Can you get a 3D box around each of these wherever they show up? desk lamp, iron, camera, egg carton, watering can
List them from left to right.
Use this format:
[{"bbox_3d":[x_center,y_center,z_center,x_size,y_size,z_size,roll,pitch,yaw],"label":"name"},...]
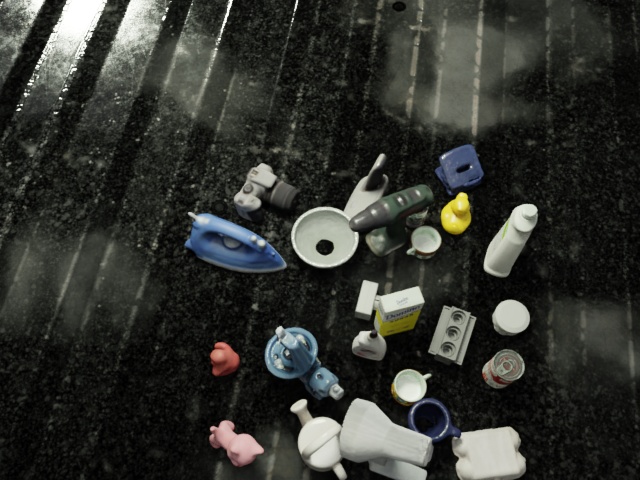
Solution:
[{"bbox_3d":[-0.206,0.000,1.408,0.258,0.141,0.119,18,66,8],"label":"iron"},{"bbox_3d":[-0.133,-0.118,1.485,0.136,0.101,0.143,25,68,11],"label":"camera"},{"bbox_3d":[-0.002,0.416,1.185,0.172,0.194,0.101,32,69,14],"label":"watering can"},{"bbox_3d":[0.142,0.418,1.173,0.203,0.213,0.118,17,66,8],"label":"desk lamp"},{"bbox_3d":[0.362,0.464,1.231,0.150,0.069,0.107,-7,65,-3],"label":"egg carton"}]

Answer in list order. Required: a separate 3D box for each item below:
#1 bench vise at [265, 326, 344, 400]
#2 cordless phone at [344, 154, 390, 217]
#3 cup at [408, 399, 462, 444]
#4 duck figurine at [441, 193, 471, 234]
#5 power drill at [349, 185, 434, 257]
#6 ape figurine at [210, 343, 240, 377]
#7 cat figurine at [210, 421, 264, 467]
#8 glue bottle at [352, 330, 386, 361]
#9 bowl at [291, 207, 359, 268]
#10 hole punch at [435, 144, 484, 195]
[{"bbox_3d":[-0.030,0.255,1.246,0.207,0.220,0.121,20,67,9],"label":"bench vise"},{"bbox_3d":[0.121,-0.127,1.442,0.094,0.185,0.148,21,67,10],"label":"cordless phone"},{"bbox_3d":[0.245,0.403,1.245,0.117,0.095,0.092,22,67,10],"label":"cup"},{"bbox_3d":[0.355,-0.072,1.471,0.077,0.086,0.104,17,66,8],"label":"duck figurine"},{"bbox_3d":[0.167,-0.043,1.390,0.230,0.208,0.075,-30,68,-13],"label":"power drill"},{"bbox_3d":[-0.225,0.272,1.309,0.076,0.092,0.078,20,67,9],"label":"ape figurine"},{"bbox_3d":[-0.181,0.436,1.219,0.127,0.118,0.067,31,69,14],"label":"cat figurine"},{"bbox_3d":[0.114,0.229,1.283,0.078,0.173,0.037,10,65,5],"label":"glue bottle"},{"bbox_3d":[0.013,0.005,1.442,0.167,0.075,0.167,0,65,0],"label":"bowl"},{"bbox_3d":[0.375,-0.187,1.521,0.109,0.091,0.101,-23,67,-10],"label":"hole punch"}]
